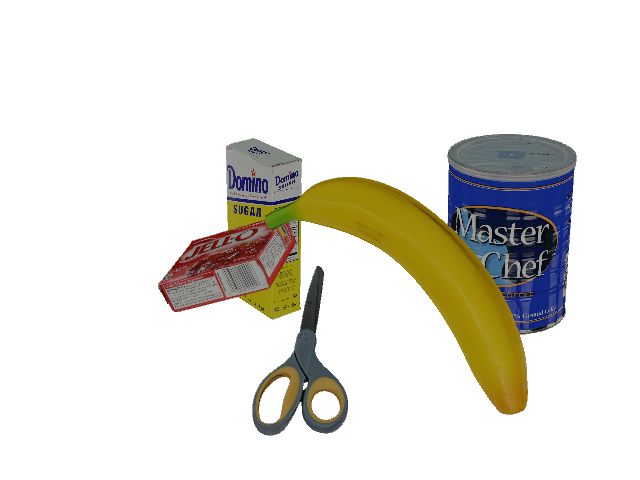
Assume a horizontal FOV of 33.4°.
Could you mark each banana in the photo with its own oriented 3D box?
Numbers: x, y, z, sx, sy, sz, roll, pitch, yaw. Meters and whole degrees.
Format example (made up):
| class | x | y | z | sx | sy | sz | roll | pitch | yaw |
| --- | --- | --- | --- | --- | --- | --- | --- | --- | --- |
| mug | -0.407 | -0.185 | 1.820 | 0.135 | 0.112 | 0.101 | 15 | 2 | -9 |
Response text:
| class | x | y | z | sx | sy | sz | roll | pitch | yaw |
| --- | --- | --- | --- | --- | --- | --- | --- | --- | --- |
| banana | 0.059 | 0.018 | 0.642 | 0.198 | 0.070 | 0.037 | 39 | 24 | 18 |

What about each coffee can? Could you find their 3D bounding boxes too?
| class | x | y | z | sx | sy | sz | roll | pitch | yaw |
| --- | --- | --- | --- | --- | --- | --- | --- | --- | --- |
| coffee can | 0.156 | -0.007 | 0.887 | 0.103 | 0.140 | 0.103 | -2 | 23 | 0 |

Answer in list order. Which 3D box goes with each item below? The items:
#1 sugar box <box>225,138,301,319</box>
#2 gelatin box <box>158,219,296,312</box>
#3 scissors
| class | x | y | z | sx | sy | sz | roll | pitch | yaw |
| --- | --- | --- | --- | --- | --- | --- | --- | --- | --- |
| sugar box | -0.062 | -0.013 | 1.154 | 0.048 | 0.176 | 0.093 | -18 | 28 | -33 |
| gelatin box | -0.071 | 0.017 | 0.820 | 0.089 | 0.030 | 0.073 | -15 | 22 | 24 |
| scissors | 0.002 | 0.107 | 1.017 | 0.096 | 0.201 | 0.016 | 16 | -40 | 17 |
